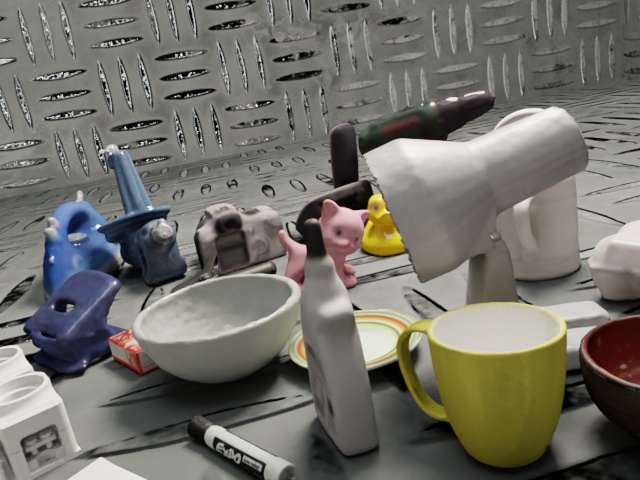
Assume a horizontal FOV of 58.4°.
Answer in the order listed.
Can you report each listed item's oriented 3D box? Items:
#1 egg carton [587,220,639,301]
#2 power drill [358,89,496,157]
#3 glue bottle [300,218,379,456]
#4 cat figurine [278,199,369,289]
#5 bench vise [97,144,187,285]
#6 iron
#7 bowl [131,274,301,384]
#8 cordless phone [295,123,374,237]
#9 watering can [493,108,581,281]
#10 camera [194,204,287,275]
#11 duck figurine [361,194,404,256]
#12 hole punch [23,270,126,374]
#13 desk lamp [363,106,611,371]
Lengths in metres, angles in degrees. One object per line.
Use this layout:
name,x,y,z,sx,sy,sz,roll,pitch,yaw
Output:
egg carton,0.351,0.025,0.560,0.107,0.069,0.149,-21,19,-35
power drill,0.183,-0.133,0.960,0.229,0.208,0.076,-4,17,21
glue bottle,0.008,0.068,0.428,0.037,0.173,0.078,-14,16,-14
cat figurine,0.007,0.003,0.760,0.127,0.118,0.067,-9,16,4
bench vise,-0.283,-0.049,0.930,0.206,0.220,0.122,3,20,38
iron,-0.423,0.003,0.977,0.118,0.141,0.258,-11,16,-4
bowl,-0.096,0.096,0.576,0.167,0.075,0.167,-9,16,3
cordless phone,0.019,-0.101,0.991,0.148,0.185,0.093,-23,21,-39
watering can,0.253,-0.061,0.691,0.101,0.194,0.173,-8,16,7
camera,-0.147,-0.016,0.950,0.143,0.101,0.136,-17,17,-23
duck figurine,0.096,-0.030,0.879,0.077,0.086,0.104,-12,16,-7
hole punch,-0.287,0.093,0.672,0.108,0.091,0.101,3,20,38
desk lamp,0.150,0.003,0.493,0.203,0.214,0.118,-9,16,2
